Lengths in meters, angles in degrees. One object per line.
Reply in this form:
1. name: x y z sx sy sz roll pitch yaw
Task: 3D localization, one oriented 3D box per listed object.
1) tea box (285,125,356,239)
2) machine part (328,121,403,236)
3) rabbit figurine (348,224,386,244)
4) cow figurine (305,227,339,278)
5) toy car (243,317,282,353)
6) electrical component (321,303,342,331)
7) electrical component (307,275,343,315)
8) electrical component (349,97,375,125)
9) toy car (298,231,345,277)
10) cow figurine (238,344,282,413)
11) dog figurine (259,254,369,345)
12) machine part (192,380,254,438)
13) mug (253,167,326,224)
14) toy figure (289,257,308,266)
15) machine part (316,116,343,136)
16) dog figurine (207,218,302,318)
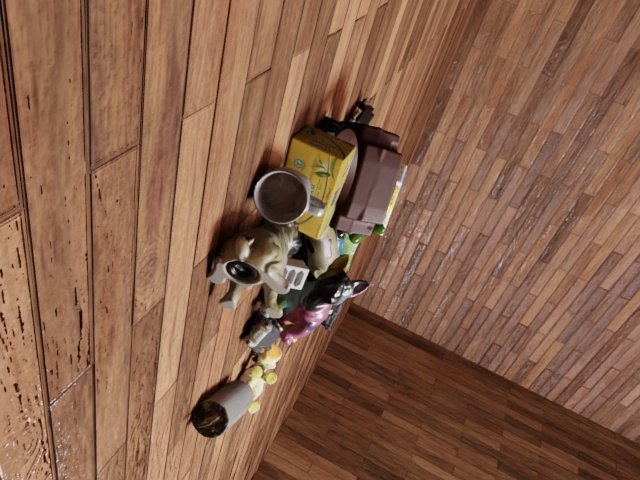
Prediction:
1. tea box: -0.012 -0.097 0.924 0.068 0.098 0.169 -54 164 -51
2. machine part: 0.068 -0.119 1.028 0.201 0.087 0.201 -141 -116 -66
3. rabbit figurine: 0.097 -0.076 1.217 0.170 0.121 0.159 47 23 -62
4. cow figurine: -0.002 -0.004 1.172 0.127 0.086 0.194 -61 147 -60
5. toy car: -0.124 0.213 1.226 0.073 0.056 0.201 -45 168 -2
6. electrical component: 0.021 0.176 1.444 0.119 0.075 0.047 -59 166 -15
7. electrical component: 0.000 0.127 1.285 0.134 0.115 0.058 111 -34 -46
8. electrical component: 0.084 -0.265 1.180 0.102 0.045 0.078 -56 -164 -28
9. toy car: 0.002 0.007 1.309 0.103 0.109 0.161 -104 -158 -68
10. cow figurine: -0.156 0.332 1.321 0.167 0.068 0.098 -58 -162 -20
11. dog figurine: -0.006 0.123 1.147 0.219 0.108 0.191 -34 175 4
12. machine part: -0.201 0.352 1.132 0.079 0.079 0.243 -65 170 5
13. mug: -0.041 -0.073 0.833 0.107 0.110 0.080 -76 -175 -72
14. toy figure: -0.074 0.074 1.157 0.154 0.058 0.064 -24 133 -68
15. machine part: -0.001 -0.160 1.007 0.084 0.039 0.138 -39 155 -56
16. dog figurine: -0.087 0.000 0.838 0.172 0.121 0.190 108 -2 -53
